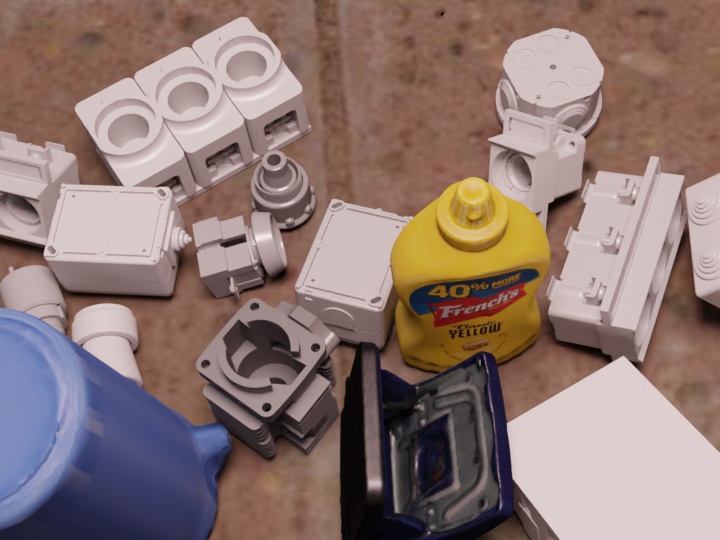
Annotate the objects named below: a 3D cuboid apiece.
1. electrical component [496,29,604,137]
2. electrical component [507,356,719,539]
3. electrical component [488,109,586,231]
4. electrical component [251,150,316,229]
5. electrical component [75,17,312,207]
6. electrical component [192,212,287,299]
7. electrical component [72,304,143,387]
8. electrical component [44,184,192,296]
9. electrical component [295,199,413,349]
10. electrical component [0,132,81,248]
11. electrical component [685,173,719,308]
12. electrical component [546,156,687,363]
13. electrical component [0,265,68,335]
[{"bbox_3d":[0.143,-0.137,0.810,0.080,0.051,0.080,-2,62,4],"label":"electrical component"},{"bbox_3d":[0.168,0.151,0.623,0.105,0.060,0.186,-28,45,-10],"label":"electrical component"},{"bbox_3d":[0.126,-0.073,0.765,0.064,0.081,0.042,-20,33,-37],"label":"electrical component"},{"bbox_3d":[-0.058,-0.062,0.779,0.048,0.062,0.048,-2,62,3],"label":"electrical component"},{"bbox_3d":[-0.125,-0.116,0.814,0.150,0.061,0.089,-31,64,-12],"label":"electrical component"},{"bbox_3d":[-0.084,-0.013,0.765,0.055,0.048,0.066,-16,62,4],"label":"electrical component"},{"bbox_3d":[-0.173,0.057,0.734,0.045,0.045,0.055,-11,61,-2],"label":"electrical component"},{"bbox_3d":[-0.165,-0.019,0.765,0.096,0.061,0.061,2,62,5],"label":"electrical component"},{"bbox_3d":[0.000,0.000,0.746,0.062,0.061,0.096,13,56,11],"label":"electrical component"},{"bbox_3d":[-0.275,-0.066,0.796,0.121,0.078,0.063,13,42,11],"label":"electrical component"},{"bbox_3d":[0.263,-0.013,0.713,0.100,0.048,0.099,23,57,-32],"label":"electrical component"},{"bbox_3d":[0.174,-0.006,0.726,0.063,0.078,0.121,11,62,27],"label":"electrical component"},{"bbox_3d":[-0.225,0.033,0.754,0.040,0.040,0.078,-24,63,-8],"label":"electrical component"}]
